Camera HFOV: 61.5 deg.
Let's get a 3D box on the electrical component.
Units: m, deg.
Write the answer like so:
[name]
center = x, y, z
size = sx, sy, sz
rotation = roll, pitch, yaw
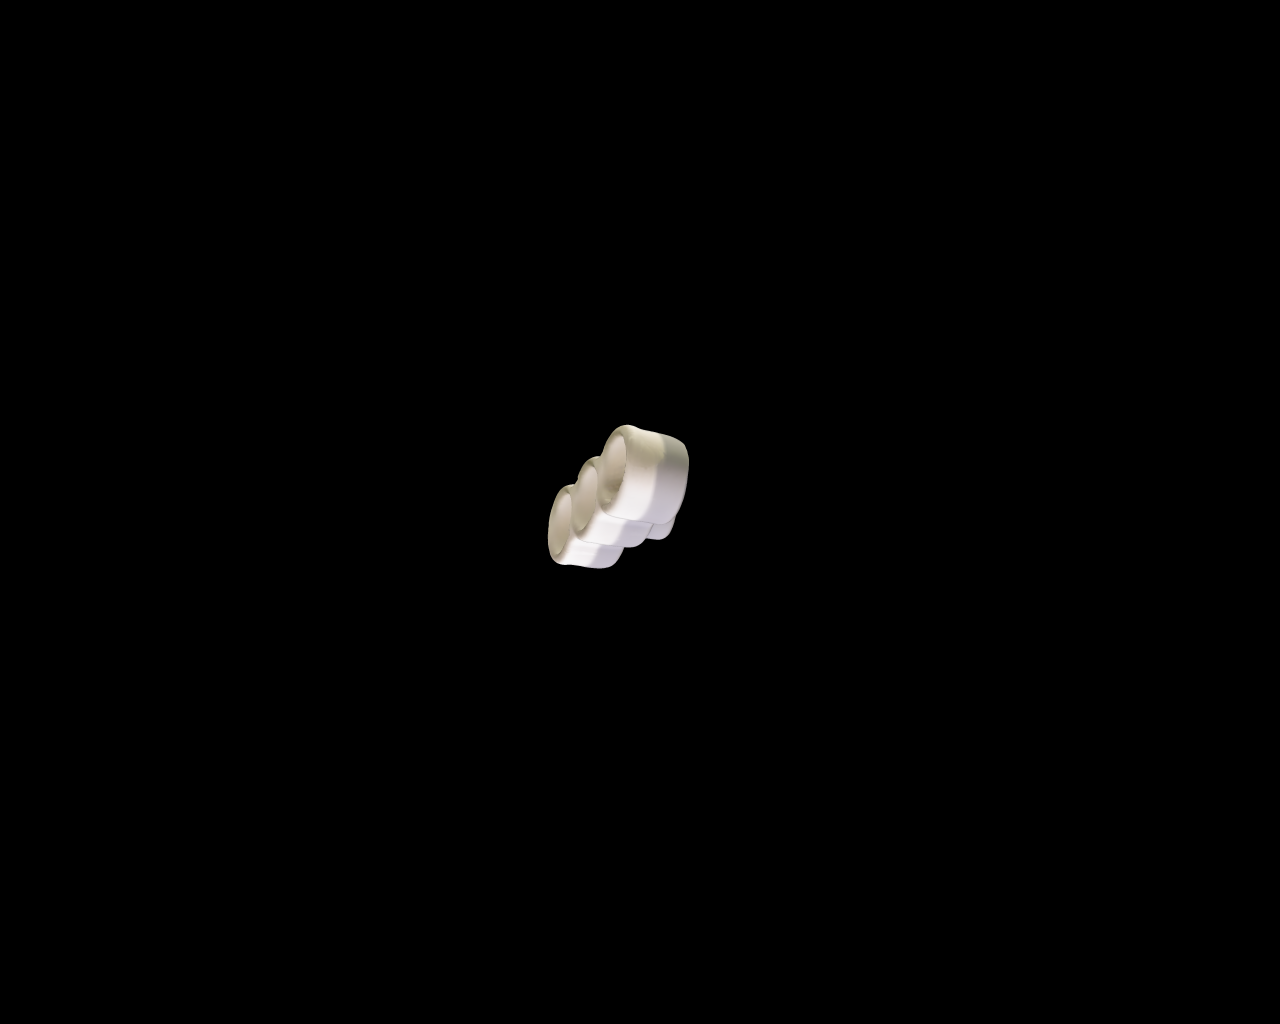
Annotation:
[electrical component]
center = 0.001, -0.003, 0.650
size = 0.074, 0.052, 0.138
rotation = 9, -24, -22
